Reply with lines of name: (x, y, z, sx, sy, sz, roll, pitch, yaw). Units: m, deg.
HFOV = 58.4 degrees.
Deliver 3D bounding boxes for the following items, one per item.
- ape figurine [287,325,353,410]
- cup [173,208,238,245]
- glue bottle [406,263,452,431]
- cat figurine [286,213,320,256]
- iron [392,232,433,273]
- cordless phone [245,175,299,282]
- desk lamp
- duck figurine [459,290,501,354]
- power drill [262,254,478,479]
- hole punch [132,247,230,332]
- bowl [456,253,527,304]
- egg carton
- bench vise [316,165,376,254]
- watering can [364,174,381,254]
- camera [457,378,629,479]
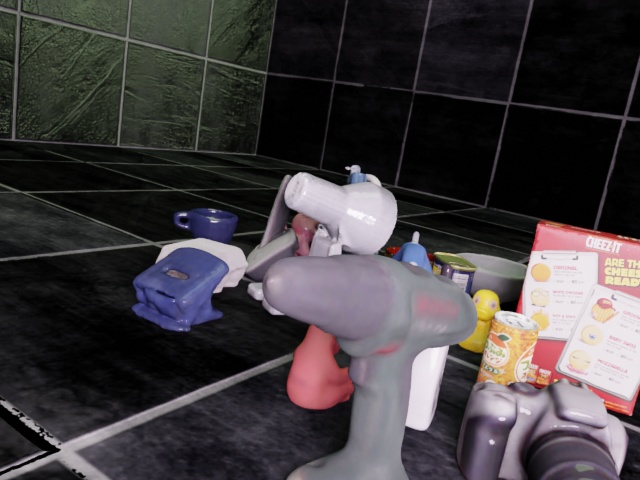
ape figurine: (0.001, 0.129, 0.615, 0.076, 0.092, 0.077, -1, 16, -41)
cup: (-0.216, -0.006, 1.066, 0.118, 0.095, 0.091, 5, 13, -20)
glue bottle: (0.119, 0.108, 0.607, 0.037, 0.173, 0.078, 14, 13, 19)
cat figurine: (-0.043, -0.016, 1.190, 0.067, 0.118, 0.128, 18, 15, 35)
iron: (0.129, 0.075, 0.847, 0.118, 0.141, 0.258, 11, 12, 7)
cordless phone: (-0.079, -0.022, 1.030, 0.094, 0.185, 0.147, 7, 12, -9)
desk lamp: (0.008, 0.003, 0.911, 0.204, 0.213, 0.117, 1, 15, -34)
duck figurine: (0.249, 0.117, 0.876, 0.077, 0.086, 0.105, 15, 13, 23)
power drill: (0.037, 0.110, 0.452, 0.230, 0.208, 0.075, -3, 17, -45)
hole punch: (-0.188, 0.063, 0.775, 0.108, 0.091, 0.101, 17, 14, 30)
bowl: (0.341, 0.082, 1.137, 0.167, 0.075, 0.167, 9, 12, -2)
egg carton: (-0.189, 0.043, 0.919, 0.107, 0.069, 0.151, 14, 13, 19)
bench vise: (0.074, -0.023, 1.068, 0.122, 0.220, 0.206, 2, 14, -31)
watering can: (0.087, -0.047, 1.253, 0.100, 0.194, 0.173, 18, 15, 34)
camera: (0.199, 0.183, 0.495, 0.143, 0.101, 0.137, 12, 12, 10)
